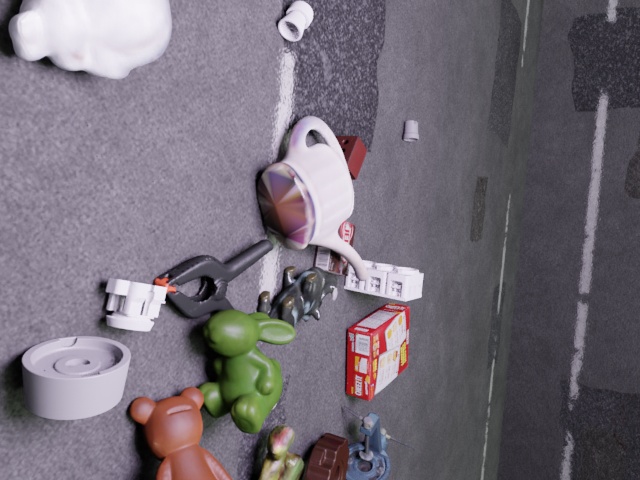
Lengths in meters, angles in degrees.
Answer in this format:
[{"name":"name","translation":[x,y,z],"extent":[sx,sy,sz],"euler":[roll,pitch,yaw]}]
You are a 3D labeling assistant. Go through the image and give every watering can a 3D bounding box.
[{"name":"watering can","translation":[0.003,-0.047,0.933],"extent":[0.103,0.344,0.228],"euler":[-5,18,37]}]

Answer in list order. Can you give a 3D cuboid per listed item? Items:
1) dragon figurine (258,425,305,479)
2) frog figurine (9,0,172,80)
[{"name":"dragon figurine","translation":[-0.075,0.507,0.935],"extent":[0.122,0.402,0.247],"euler":[11,28,21]},{"name":"frog figurine","translation":[-0.238,-0.239,0.542],"extent":[0.123,0.134,0.162],"euler":[19,29,14]}]
